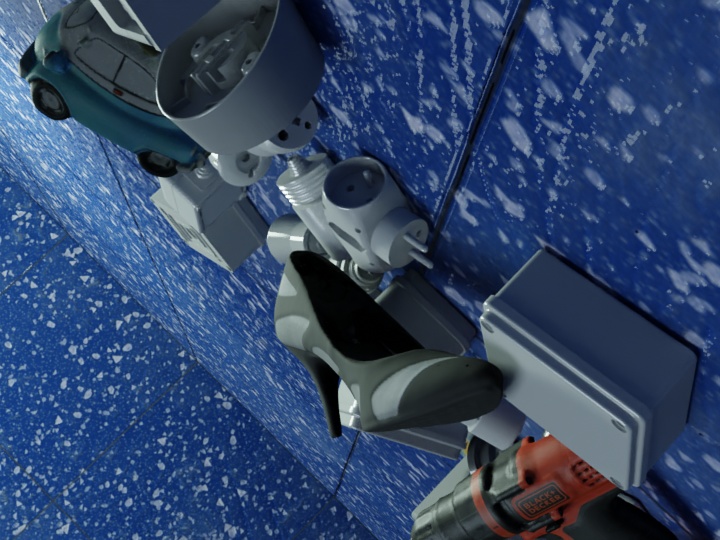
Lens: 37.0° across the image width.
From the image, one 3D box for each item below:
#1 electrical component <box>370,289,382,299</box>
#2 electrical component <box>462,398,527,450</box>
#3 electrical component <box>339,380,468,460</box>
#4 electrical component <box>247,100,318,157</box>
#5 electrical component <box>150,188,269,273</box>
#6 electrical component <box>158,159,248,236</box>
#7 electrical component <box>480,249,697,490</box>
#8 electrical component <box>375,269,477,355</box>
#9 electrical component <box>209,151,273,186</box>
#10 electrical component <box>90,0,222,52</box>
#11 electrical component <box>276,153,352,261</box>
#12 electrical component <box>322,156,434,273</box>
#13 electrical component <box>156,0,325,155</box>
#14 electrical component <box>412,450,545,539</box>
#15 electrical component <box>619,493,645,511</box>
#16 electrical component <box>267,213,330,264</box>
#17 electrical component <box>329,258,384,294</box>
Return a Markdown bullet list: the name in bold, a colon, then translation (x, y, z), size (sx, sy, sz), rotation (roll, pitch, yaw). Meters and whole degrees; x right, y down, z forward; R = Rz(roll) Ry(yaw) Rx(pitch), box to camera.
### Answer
- **electrical component**: translation (-0.005, 0.044, 0.952), size (0.078, 0.058, 0.057), rotation (39, 162, 26)
- **electrical component**: translation (0.096, 0.111, 0.854), size (0.078, 0.040, 0.040), rotation (30, 166, -2)
- **electrical component**: translation (0.038, 0.126, 0.964), size (0.113, 0.057, 0.078), rotation (19, 172, -15)
- **electrical component**: translation (-0.056, -0.099, 0.719), size (0.045, 0.045, 0.055), rotation (50, 165, -17)
- **electrical component**: translation (-0.151, -0.055, 1.088), size (0.113, 0.057, 0.078), rotation (27, 158, 51)
- **electrical component**: translation (-0.146, -0.085, 0.980), size (0.061, 0.062, 0.096), rotation (43, 166, 8)
- **electrical component**: translation (0.129, 0.058, 0.611), size (0.109, 0.056, 0.108), rotation (38, 164, 28)
- **electrical component**: translation (0.040, 0.054, 0.851), size (0.078, 0.057, 0.113), rotation (44, 166, 7)
- **electrical component**: translation (-0.102, -0.098, 0.859), size (0.062, 0.048, 0.048), rotation (39, 166, 49)
- **electrical component**: translation (-0.121, -0.198, 0.531), size (0.062, 0.089, 0.150), rotation (28, 158, 50)
- **electrical component**: translation (-0.025, -0.050, 0.772), size (0.081, 0.043, 0.043), rotation (53, 164, -26)
- **electrical component**: translation (0.018, -0.027, 0.712), size (0.079, 0.043, 0.077), rotation (37, 163, 32)
- **electrical component**: translation (-0.071, -0.117, 0.612), size (0.099, 0.099, 0.064), rotation (29, 165, 49)
- **electrical component**: translation (0.125, 0.231, 1.004), size (0.108, 0.109, 0.056), rotation (47, 168, -8)
- **electrical component**: translation (0.199, 0.215, 0.842), size (0.096, 0.062, 0.061), rotation (52, 165, -24)
- **electrical component**: translation (-0.045, -0.025, 0.908), size (0.044, 0.044, 0.065), rotation (51, 160, -22)
- **electrical component**: translation (0.000, 0.000, 0.847), size (0.040, 0.040, 0.078), rotation (48, 166, -10)
